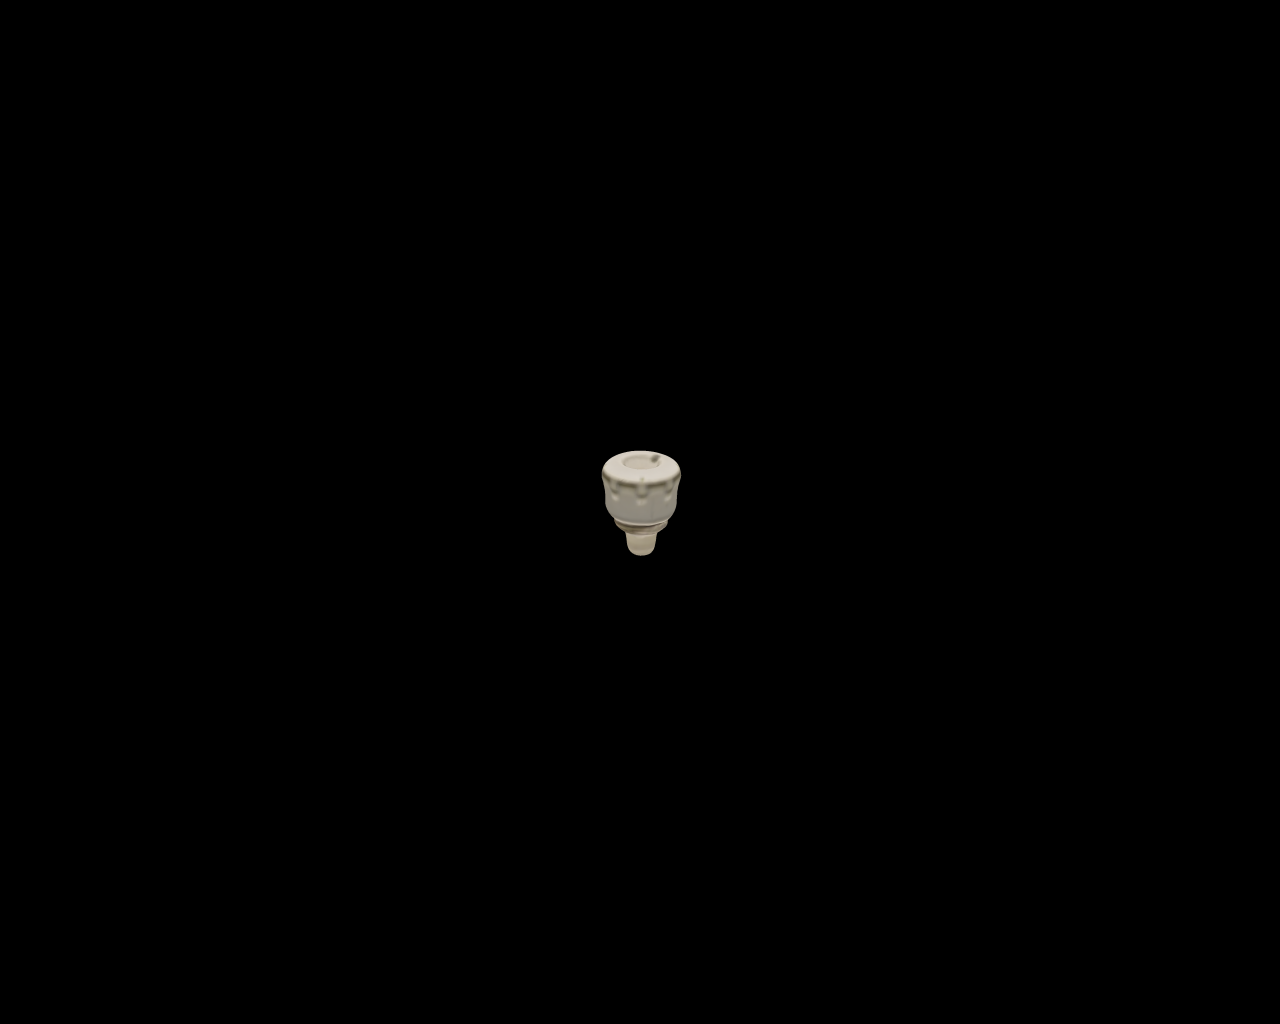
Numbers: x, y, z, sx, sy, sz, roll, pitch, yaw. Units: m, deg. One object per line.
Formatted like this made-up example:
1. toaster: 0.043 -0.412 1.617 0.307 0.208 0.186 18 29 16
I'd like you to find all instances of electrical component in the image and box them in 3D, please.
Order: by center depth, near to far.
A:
1. electrical component: 0.001 -0.003 0.650 0.048 0.062 0.048 0 24 0
